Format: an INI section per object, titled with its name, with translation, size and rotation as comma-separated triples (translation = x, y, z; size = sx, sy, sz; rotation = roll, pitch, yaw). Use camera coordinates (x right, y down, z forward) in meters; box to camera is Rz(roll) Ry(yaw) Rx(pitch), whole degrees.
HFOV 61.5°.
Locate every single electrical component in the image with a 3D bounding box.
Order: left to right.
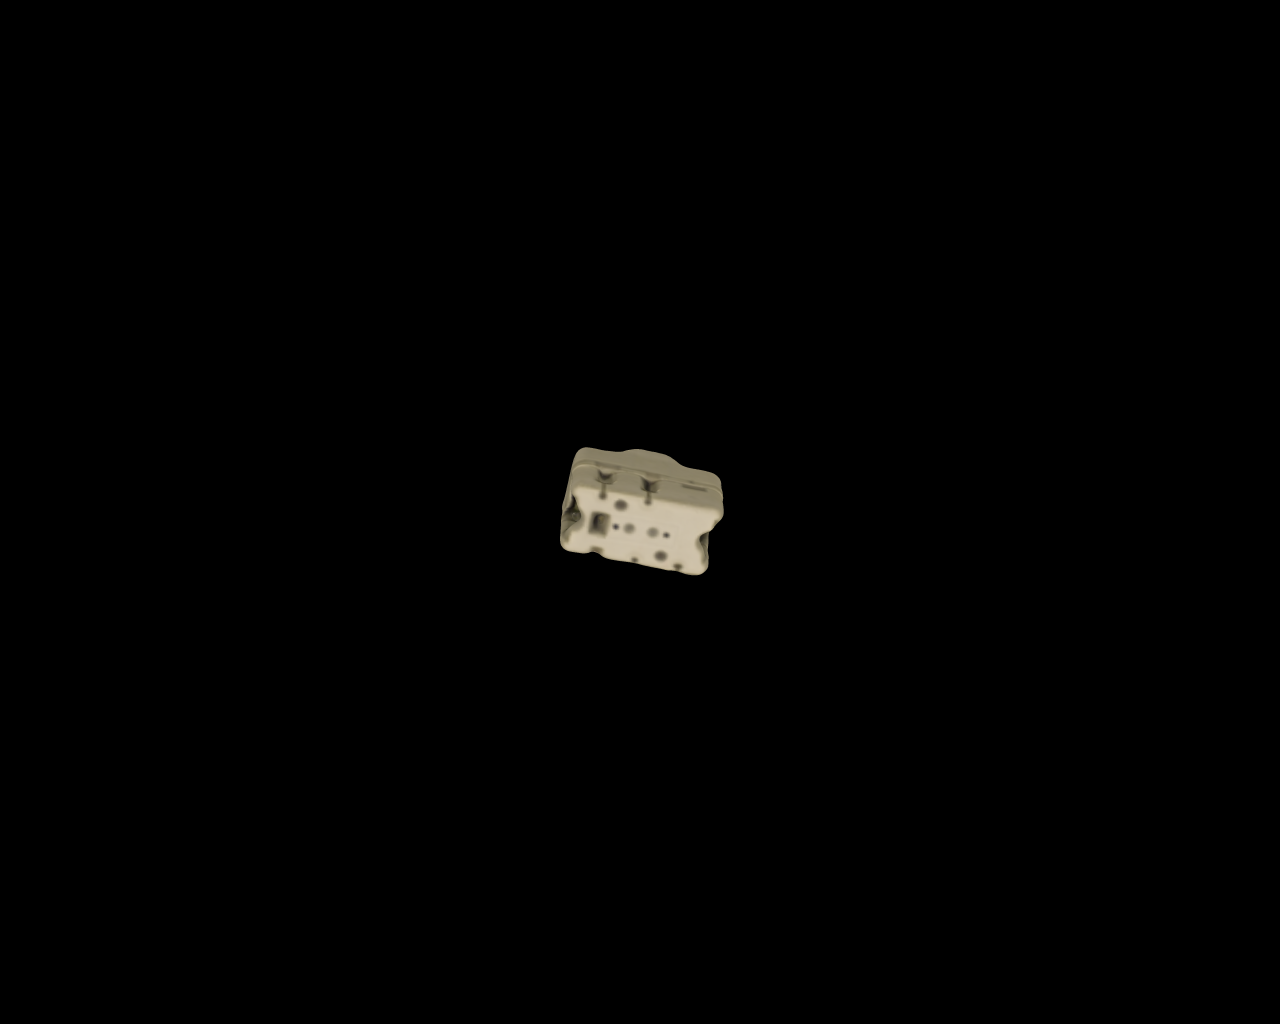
[electrical component]
translation = 0.001, -0.003, 0.650
size = 0.089, 0.050, 0.056
rotation = 11, 30, -7
